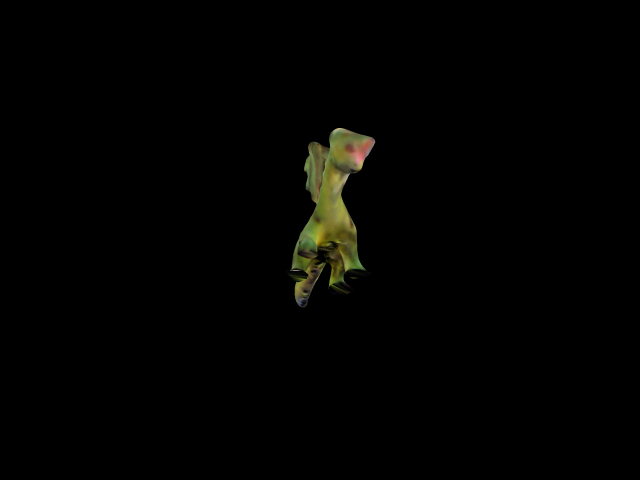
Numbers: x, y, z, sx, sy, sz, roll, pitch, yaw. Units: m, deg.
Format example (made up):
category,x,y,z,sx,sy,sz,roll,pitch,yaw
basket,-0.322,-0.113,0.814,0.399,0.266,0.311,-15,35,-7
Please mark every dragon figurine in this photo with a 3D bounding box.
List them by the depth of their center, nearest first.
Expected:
category,x,y,z,sx,sy,sz,roll,pitch,yaw
dragon figurine,0.003,-0.043,0.850,0.122,0.247,0.403,6,-21,-14
